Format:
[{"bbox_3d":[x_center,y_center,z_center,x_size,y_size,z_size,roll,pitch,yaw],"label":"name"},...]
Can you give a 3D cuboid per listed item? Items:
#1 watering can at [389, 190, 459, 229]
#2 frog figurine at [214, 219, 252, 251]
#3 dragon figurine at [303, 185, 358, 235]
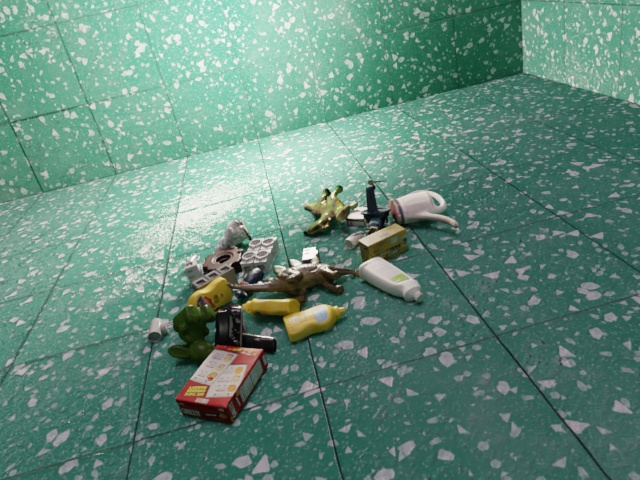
[{"bbox_3d":[0.399,-0.114,2.040,0.224,0.102,0.354,-14,27,-1],"label":"watering can"},{"bbox_3d":[-0.379,-0.010,2.171,0.160,0.123,0.136,-27,-4,-8],"label":"frog figurine"},{"bbox_3d":[0.007,-0.111,2.208,0.407,0.121,0.247,-13,28,49],"label":"dragon figurine"}]
